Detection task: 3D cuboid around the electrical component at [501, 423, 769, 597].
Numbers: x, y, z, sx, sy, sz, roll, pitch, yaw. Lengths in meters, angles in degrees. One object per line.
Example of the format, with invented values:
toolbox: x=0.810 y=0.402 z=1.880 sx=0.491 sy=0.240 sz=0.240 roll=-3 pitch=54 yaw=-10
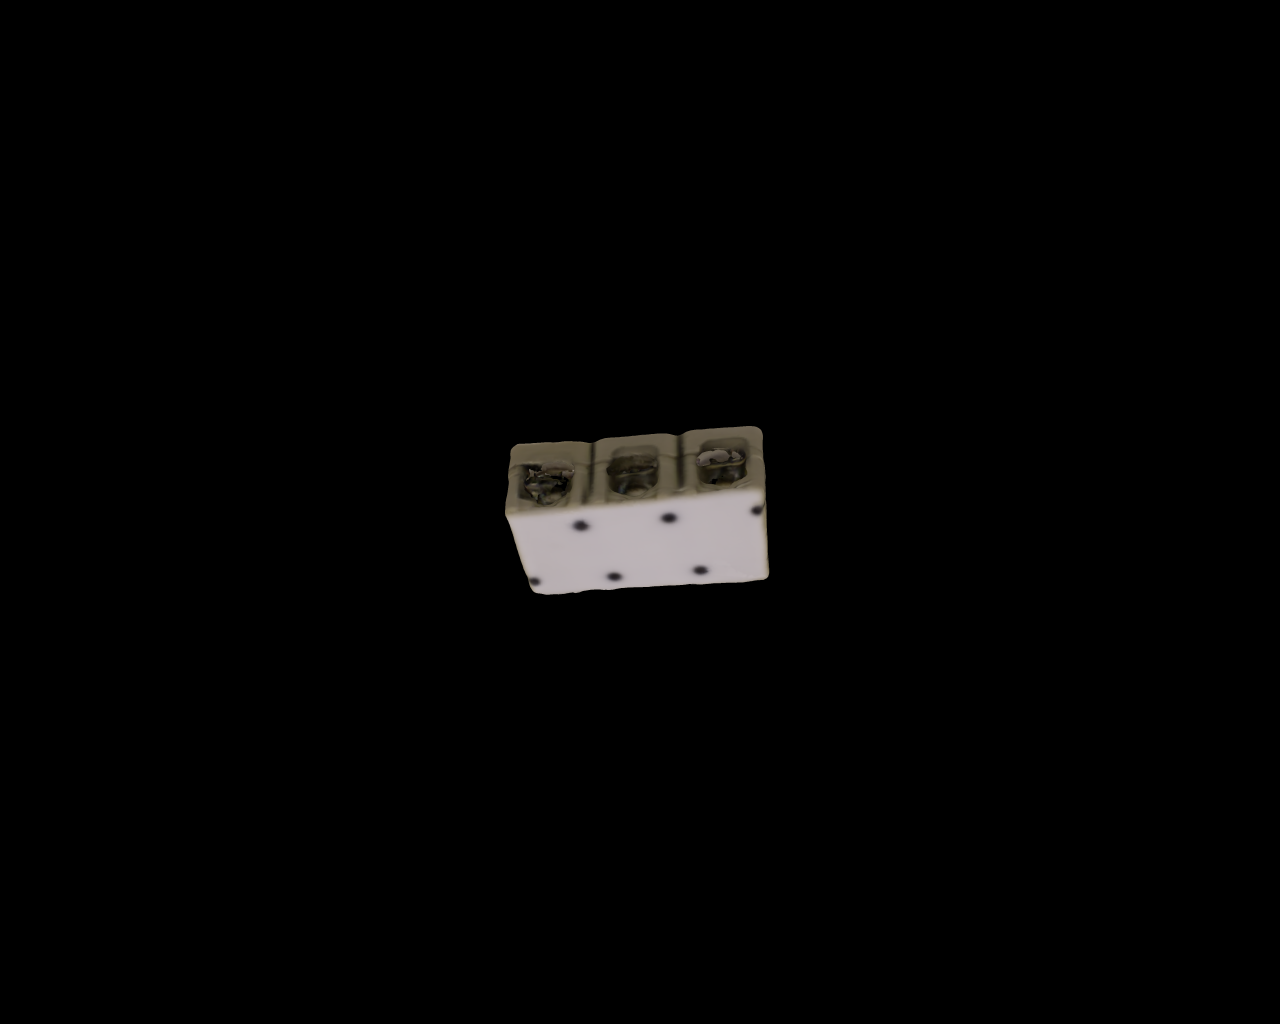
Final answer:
electrical component: x=0.001 y=-0.003 z=0.650 sx=0.150 sy=0.062 sz=0.089 roll=-4 pitch=-39 yaw=4
